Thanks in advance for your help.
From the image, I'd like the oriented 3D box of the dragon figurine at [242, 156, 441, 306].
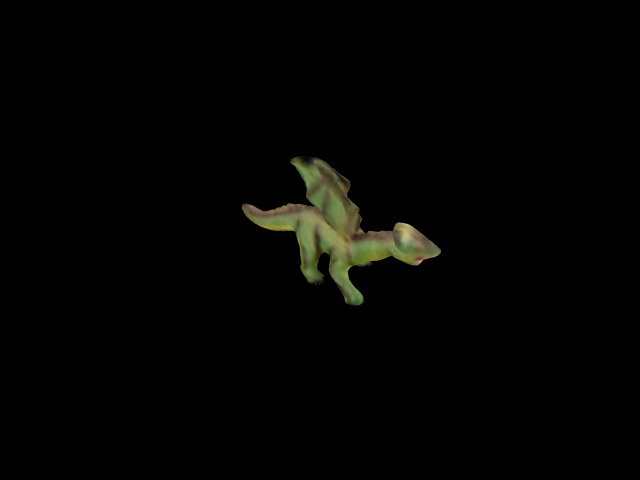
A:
[{"bbox_3d":[0.003,-0.043,0.850,0.413,0.237,0.124,28,51,25],"label":"dragon figurine"}]
